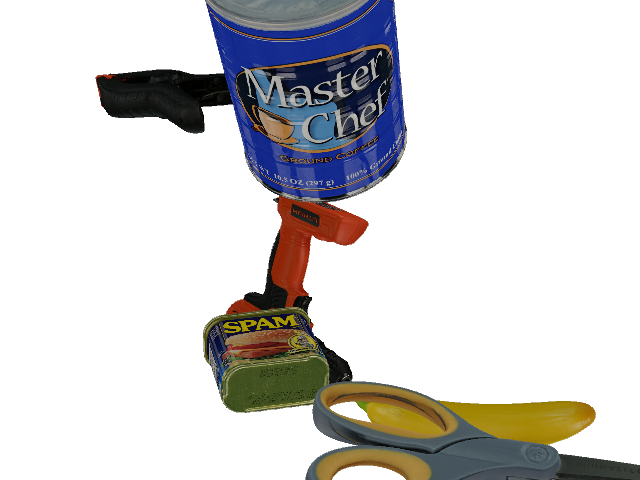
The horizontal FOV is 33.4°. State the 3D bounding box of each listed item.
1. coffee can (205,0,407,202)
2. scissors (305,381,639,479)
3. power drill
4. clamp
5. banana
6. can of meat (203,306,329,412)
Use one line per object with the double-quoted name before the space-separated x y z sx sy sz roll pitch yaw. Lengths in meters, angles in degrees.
"coffee can" -0.006 -0.105 0.609 0.103 0.102 0.140 0 -38 9
"scissors" 0.081 0.107 0.466 0.202 0.016 0.096 15 32 23
"power drill" -0.015 0.053 1.154 0.185 0.188 0.057 26 11 38
"clamp" -0.111 -0.121 0.872 0.172 0.039 0.120 17 25 42
"banana" 0.123 0.142 0.858 0.198 0.037 0.069 4 26 7
"can of meat" -0.049 0.108 0.961 0.102 0.057 0.084 -6 27 -14
